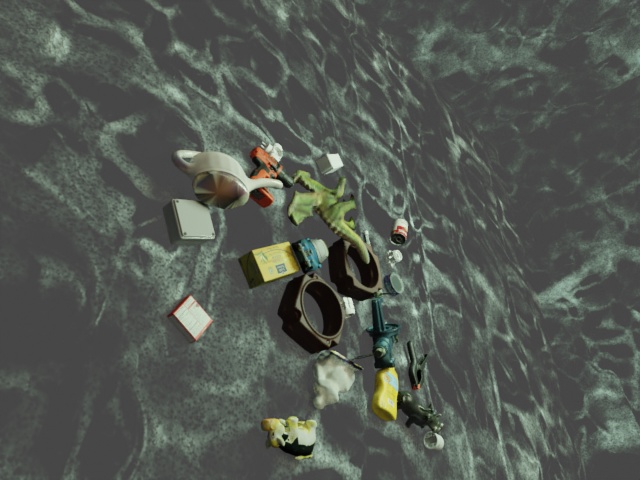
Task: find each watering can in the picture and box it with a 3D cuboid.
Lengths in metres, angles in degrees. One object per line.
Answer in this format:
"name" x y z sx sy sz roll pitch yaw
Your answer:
"watering can" -0.244 -0.168 1.444 0.346 0.102 0.229 16 26 -25

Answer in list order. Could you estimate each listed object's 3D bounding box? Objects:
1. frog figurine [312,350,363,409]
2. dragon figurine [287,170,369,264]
"frog figurine" 0.029 0.403 1.469 0.135 0.123 0.161 42 74 -39
"dragon figurine" 0.005 -0.088 1.746 0.243 0.119 0.419 -7 57 -19
